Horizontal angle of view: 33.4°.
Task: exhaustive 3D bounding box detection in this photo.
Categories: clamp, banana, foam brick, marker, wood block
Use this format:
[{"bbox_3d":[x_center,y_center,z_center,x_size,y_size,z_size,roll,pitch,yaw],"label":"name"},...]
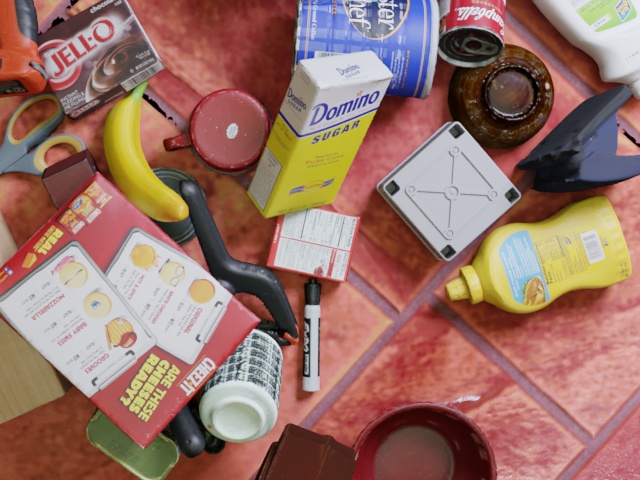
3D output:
[{"bbox_3d":[-0.115,0.055,1.114,0.210,0.036,0.165,40,110,-19],"label":"clamp"},{"bbox_3d":[-0.155,0.158,1.112,0.039,0.120,0.171,-31,70,-5],"label":"clamp"},{"bbox_3d":[-0.183,-0.080,1.074,0.037,0.198,0.070,16,130,-42],"label":"banana"},{"bbox_3d":[-0.245,-0.045,1.099,0.051,0.053,0.078,-25,110,-3],"label":"foam brick"},{"bbox_3d":[-0.009,0.101,1.146,0.020,0.020,0.121,1,93,-3],"label":"marker"},{"bbox_3d":[-0.336,0.076,1.091,0.090,0.091,0.206,-24,95,-1],"label":"wood block"}]

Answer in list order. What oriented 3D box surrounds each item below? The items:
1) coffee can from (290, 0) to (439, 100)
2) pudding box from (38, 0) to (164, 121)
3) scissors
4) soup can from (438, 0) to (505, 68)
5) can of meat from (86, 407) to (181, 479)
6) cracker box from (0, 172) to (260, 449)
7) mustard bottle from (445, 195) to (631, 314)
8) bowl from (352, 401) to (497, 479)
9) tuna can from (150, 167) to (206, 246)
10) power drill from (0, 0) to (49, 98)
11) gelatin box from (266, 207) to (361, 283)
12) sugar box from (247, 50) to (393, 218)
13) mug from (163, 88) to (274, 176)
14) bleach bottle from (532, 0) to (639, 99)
[{"bbox_3d":[0.043,-0.200,1.088,0.140,0.103,0.103,4,93,-3],"label":"coffee can"},{"bbox_3d":[-0.230,-0.189,1.098,0.113,0.039,0.090,-30,81,-3],"label":"pudding box"},{"bbox_3d":[-0.328,-0.064,1.120,0.096,0.016,0.202,40,91,-5],"label":"scissors"},{"bbox_3d":[0.156,-0.237,1.092,0.068,0.068,0.102,9,65,-4],"label":"soup can"},{"bbox_3d":[-0.190,0.201,1.109,0.102,0.084,0.057,37,91,-5],"label":"can of meat"},{"bbox_3d":[-0.191,0.068,1.022,0.213,0.072,0.164,42,78,0],"label":"cracker box"},{"bbox_3d":[0.226,0.026,1.134,0.191,0.058,0.096,-19,94,-2],"label":"mustard bottle"},{"bbox_3d":[0.105,0.248,1.143,0.162,0.055,0.162,0,93,-3],"label":"bowl"},{"bbox_3d":[-0.161,-0.034,1.122,0.086,0.034,0.086,0,94,-3],"label":"tuna can"},{"bbox_3d":[-0.345,-0.236,1.069,0.184,0.057,0.187,-5,79,4],"label":"power drill"},{"bbox_3d":[-0.007,0.001,1.135,0.089,0.030,0.073,12,92,-4],"label":"gelatin box"},{"bbox_3d":[-0.002,-0.102,1.054,0.093,0.176,0.048,-15,58,-35],"label":"sugar box"},{"bbox_3d":[-0.104,-0.110,1.096,0.117,0.081,0.093,-10,94,-3],"label":"mug"},{"bbox_3d":[0.273,-0.254,1.120,0.102,0.068,0.251,-35,97,1],"label":"bleach bottle"}]
